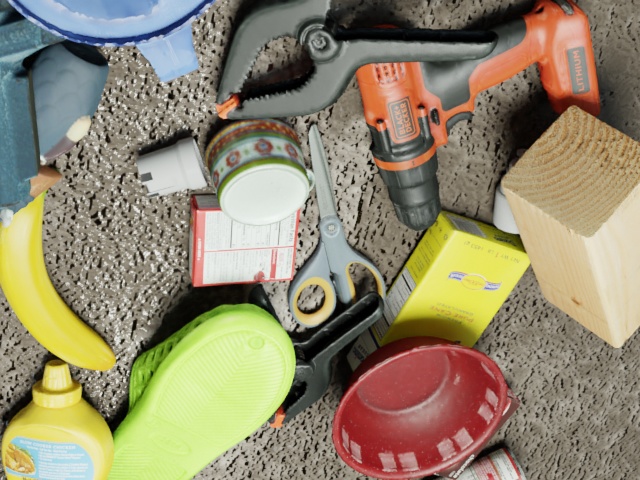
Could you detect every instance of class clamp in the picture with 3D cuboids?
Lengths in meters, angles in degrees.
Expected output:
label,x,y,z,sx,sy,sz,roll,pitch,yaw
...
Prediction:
label,x,y,z,sx,sy,sz,roll,pitch,yaw
clamp,0.012,-0.146,0.777,0.164,0.036,0.210,43,118,-15
clamp,-0.011,0.102,0.952,0.120,0.039,0.172,2,134,-9

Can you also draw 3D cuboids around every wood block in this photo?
label,x,y,z,sx,sy,sz,roll,pitch,yaw
wood block,0.229,-0.005,0.889,0.090,0.091,0.206,-46,146,-8

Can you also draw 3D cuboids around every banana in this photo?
label,x,y,z,sx,sy,sz,roll,pitch,yaw
banana,-0.219,0.038,0.860,0.069,0.037,0.198,-13,125,-7

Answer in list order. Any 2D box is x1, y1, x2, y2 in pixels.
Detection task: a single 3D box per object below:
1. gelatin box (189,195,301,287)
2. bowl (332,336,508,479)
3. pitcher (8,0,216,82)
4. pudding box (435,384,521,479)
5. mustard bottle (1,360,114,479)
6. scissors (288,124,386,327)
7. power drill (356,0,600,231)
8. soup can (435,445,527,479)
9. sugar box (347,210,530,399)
label,x,y,z,sx,sy,sz,roll,pitch,yaw
gelatin box,-0.063,-0.001,0.888,0.089,0.030,0.073,-3,121,-15
bowl,0.082,0.140,0.954,0.162,0.055,0.162,-8,126,-11
pitcher,-0.125,-0.205,0.606,0.144,0.243,0.149,16,116,-26
pudding box,0.130,0.179,1.055,0.089,0.039,0.114,24,113,-33
mustard bottle,-0.228,0.196,0.929,0.096,0.058,0.192,6,106,9
scissors,-0.006,0.001,0.915,0.096,0.016,0.201,-26,123,3
power drill,0.128,-0.107,0.861,0.187,0.057,0.184,-20,125,-4
soup can,0.163,0.264,1.105,0.102,0.068,0.068,-25,126,0
sugar box,0.107,0.063,0.972,0.093,0.048,0.176,17,114,-26
